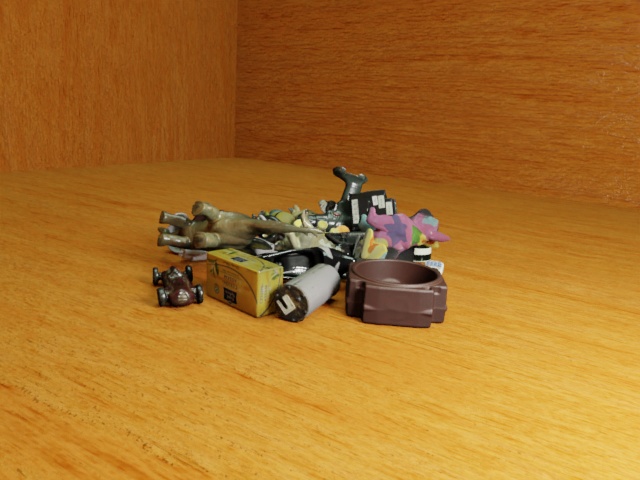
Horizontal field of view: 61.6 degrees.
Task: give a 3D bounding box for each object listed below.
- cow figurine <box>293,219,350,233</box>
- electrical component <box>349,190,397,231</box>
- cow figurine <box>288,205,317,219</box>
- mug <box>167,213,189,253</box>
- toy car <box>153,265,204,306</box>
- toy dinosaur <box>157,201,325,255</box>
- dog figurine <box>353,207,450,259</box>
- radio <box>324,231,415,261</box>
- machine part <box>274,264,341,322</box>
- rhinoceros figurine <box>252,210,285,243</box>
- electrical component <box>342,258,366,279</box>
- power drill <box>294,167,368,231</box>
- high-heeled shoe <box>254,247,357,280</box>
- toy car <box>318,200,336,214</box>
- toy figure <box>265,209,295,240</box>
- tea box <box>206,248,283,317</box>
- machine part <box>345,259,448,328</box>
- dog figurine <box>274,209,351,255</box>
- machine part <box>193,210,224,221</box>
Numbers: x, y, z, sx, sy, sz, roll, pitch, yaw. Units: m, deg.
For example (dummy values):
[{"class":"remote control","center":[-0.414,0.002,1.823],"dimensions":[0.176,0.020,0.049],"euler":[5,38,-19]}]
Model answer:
[{"class":"cow figurine","center":[-0.002,-0.003,1.529],"dimensions":[0.167,0.098,0.068],"euler":[3,54,-11]},{"class":"electrical component","center":[0.153,-0.081,1.540],"dimensions":[0.134,0.115,0.058],"euler":[-4,-8,8]},{"class":"cow figurine","center":[-0.045,-0.054,1.720],"dimensions":[0.127,0.085,0.195],"euler":[9,14,-4]},{"class":"mug","center":[-0.361,-0.019,1.457],"dimensions":[0.081,0.109,0.107],"euler":[-26,-8,20]},{"class":"toy car","center":[-0.302,0.089,1.129],"dimensions":[0.089,0.053,0.202],"euler":[-5,17,-20]},{"class":"toy dinosaur","center":[-0.213,-0.019,1.229],"dimensions":[0.472,0.105,0.198],"euler":[1,-8,40]},{"class":"dog figurine","center":[0.203,0.004,1.328],"dimensions":[0.219,0.191,0.108],"euler":[13,-20,-6]},{"class":"radio","center":[0.129,0.022,1.455],"dimensions":[0.229,0.073,0.131],"euler":[-1,15,-22]},{"class":"machine part","center":[-0.021,0.103,1.085],"dimensions":[0.079,0.079,0.243],"euler":[9,15,21]},{"class":"rhinoceros figurine","center":[-0.147,-0.033,1.504],"dimensions":[0.073,0.112,0.190],"euler":[-36,2,10]},{"class":"electrical component","center":[0.104,0.074,1.247],"dimensions":[0.102,0.078,0.045],"euler":[10,36,3]},{"class":"power drill","center":[0.054,-0.110,1.603],"dimensions":[0.232,0.207,0.086],"euler":[15,-15,-14]},{"class":"high-heeled shoe","center":[-0.054,0.051,1.212],"dimensions":[0.249,0.086,0.145],"euler":[-12,-16,29]},{"class":"toy car","center":[0.080,-0.063,1.688],"dimensions":[0.202,0.056,0.073],"euler":[32,10,-7]},{"class":"toy figure","center":[-0.129,-0.056,1.677],"dimensions":[0.082,0.089,0.180],"euler":[-8,19,-14]},{"class":"tea box","center":[-0.156,0.083,1.091],"dimensions":[0.170,0.098,0.068],"euler":[13,16,41]},{"class":"machine part","center":[0.154,0.102,1.113],"dimensions":[0.202,0.087,0.201],"euler":[6,13,3]},{"class":"dog figurine","center":[-0.012,0.042,1.360],"dimensions":[0.191,0.172,0.121],"euler":[43,68,13]},{"class":"machine part","center":[-0.261,-0.026,1.444],"dimensions":[0.179,0.056,0.179],"euler":[34,11,-8]}]
